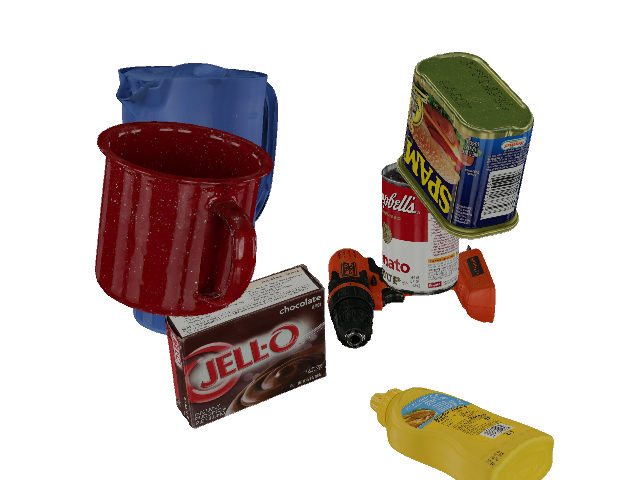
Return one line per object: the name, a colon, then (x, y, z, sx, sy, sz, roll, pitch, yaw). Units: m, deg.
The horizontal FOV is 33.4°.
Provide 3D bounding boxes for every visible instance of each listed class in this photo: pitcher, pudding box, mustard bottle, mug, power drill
pitcher: (-0.111, -0.042, 0.991, 0.149, 0.243, 0.145, 1, 14, -7)
pudding box: (-0.052, 0.075, 0.768, 0.113, 0.090, 0.039, -21, 44, -22)
mustard bottle: (0.122, 0.186, 1.034, 0.096, 0.058, 0.192, -17, 25, -40)
mug: (-0.070, -0.007, 0.569, 0.093, 0.081, 0.117, -8, 29, -39)
power drill: (0.101, 0.062, 1.220, 0.187, 0.057, 0.184, -1, 28, -1)

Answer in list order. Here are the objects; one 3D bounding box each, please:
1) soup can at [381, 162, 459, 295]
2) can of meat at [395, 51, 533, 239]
soup can: (0.087, -0.012, 0.923, 0.068, 0.102, 0.068, -2, 22, 0)
can of meat: (0.096, -0.065, 0.713, 0.057, 0.084, 0.102, -12, 42, -19)
